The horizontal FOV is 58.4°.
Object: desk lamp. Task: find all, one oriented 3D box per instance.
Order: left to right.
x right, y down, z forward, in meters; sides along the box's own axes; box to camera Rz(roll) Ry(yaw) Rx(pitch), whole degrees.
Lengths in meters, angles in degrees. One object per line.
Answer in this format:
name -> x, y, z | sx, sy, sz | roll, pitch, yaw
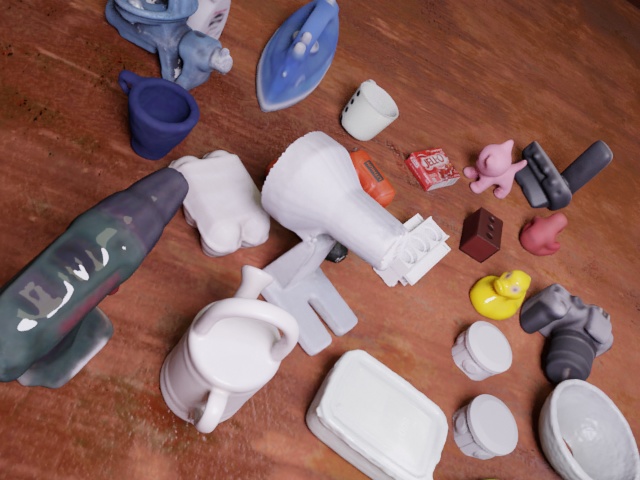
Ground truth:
desk lamp -> 0.007, 0.003, 0.713 | 0.118, 0.213, 0.203 | -29, 76, -43

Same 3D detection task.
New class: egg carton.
egg carton -> -0.133, -0.050, 0.762 | 0.107, 0.069, 0.150 | -20, 70, -41

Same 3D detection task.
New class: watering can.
watering can -> -0.090, 0.105, 0.588 | 0.101, 0.193, 0.172 | 7, 55, -29

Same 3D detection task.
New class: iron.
iron -> -0.028, -0.338, 0.993 | 0.119, 0.141, 0.258 | 30, 46, -10

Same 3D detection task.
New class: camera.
camera -> 0.408, 0.159, 0.937 | 0.143, 0.100, 0.137 | 41, 45, 0

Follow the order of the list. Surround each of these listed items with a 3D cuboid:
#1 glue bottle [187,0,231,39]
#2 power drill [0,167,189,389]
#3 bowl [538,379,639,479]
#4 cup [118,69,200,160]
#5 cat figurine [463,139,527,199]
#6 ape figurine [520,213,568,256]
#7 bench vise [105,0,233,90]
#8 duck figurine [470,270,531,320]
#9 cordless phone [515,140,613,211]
glue bottle -> -0.167, -0.385, 0.914 | 0.037, 0.173, 0.078 | 40, 45, -1
power drill -> -0.224, 0.048, 0.533 | 0.075, 0.208, 0.230 | 38, 46, -3
bowl -> 0.376, 0.295, 0.835 | 0.168, 0.074, 0.167 | 17, 50, -22
cup -> -0.228, -0.161, 0.764 | 0.118, 0.094, 0.092 | 39, 45, -2
cat figurine -> 0.344, -0.144, 1.108 | 0.128, 0.117, 0.067 | 5, 56, -30
ape figurine -> 0.432, -0.017, 1.089 | 0.076, 0.092, 0.077 | 3, 57, -31
bench vise -> -0.199, -0.344, 0.831 | 0.208, 0.219, 0.121 | 28, 47, -12
duck figurine -> 0.309, 0.081, 0.941 | 0.105, 0.086, 0.077 | -2, 59, -34
cordless phone -> 0.498, -0.160, 1.173 | 0.094, 0.184, 0.147 | -10, 64, -38
